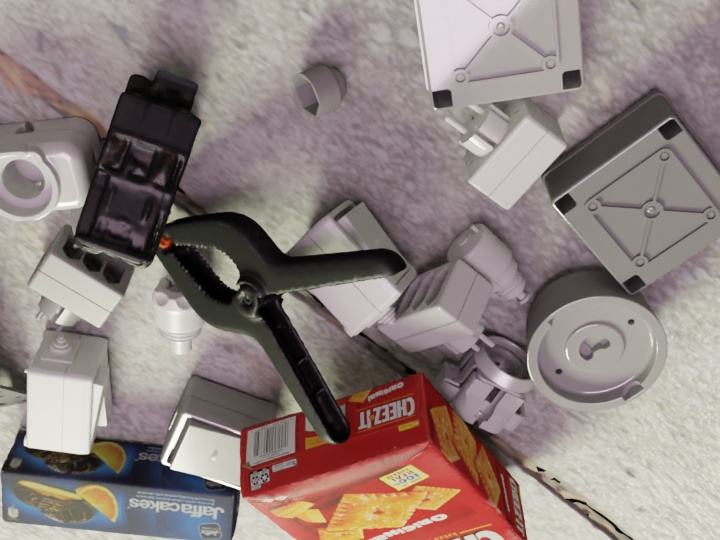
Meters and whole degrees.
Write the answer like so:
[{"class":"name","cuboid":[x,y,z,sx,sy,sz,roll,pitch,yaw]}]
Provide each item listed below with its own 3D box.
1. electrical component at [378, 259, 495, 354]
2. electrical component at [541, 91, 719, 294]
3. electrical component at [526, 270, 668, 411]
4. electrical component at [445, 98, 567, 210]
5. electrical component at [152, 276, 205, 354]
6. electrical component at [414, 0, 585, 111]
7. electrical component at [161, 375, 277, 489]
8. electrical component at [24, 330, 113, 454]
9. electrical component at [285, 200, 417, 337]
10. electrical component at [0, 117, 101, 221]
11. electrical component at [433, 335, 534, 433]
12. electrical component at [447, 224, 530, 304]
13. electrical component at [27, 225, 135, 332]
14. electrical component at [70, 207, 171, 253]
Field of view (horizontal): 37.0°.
[{"class":"electrical component","cuboid":[0.072,0.040,0.837,0.076,0.047,0.083,38,149,-19]},{"class":"electrical component","cuboid":[0.210,-0.056,0.797,0.109,0.056,0.108,-37,113,20]},{"class":"electrical component","cuboid":[0.184,0.051,0.856,0.108,0.060,0.108,0,120,1]},{"class":"electrical component","cuboid":[0.098,-0.096,0.780,0.077,0.047,0.065,34,115,-17]},{"class":"electrical component","cuboid":[-0.144,0.038,0.863,0.043,0.043,0.062,3,121,-1]},{"class":"electrical component","cuboid":[0.093,-0.173,0.731,0.109,0.056,0.108,-8,119,5]},{"class":"electrical component","cuboid":[-0.113,0.143,0.913,0.096,0.061,0.061,21,118,-11]},{"class":"electrical component","cuboid":[-0.238,0.096,0.887,0.061,0.061,0.096,8,120,-4]},{"class":"electrical component","cuboid":[0.000,0.000,0.814,0.061,0.061,0.096,-43,91,22]},{"class":"electrical component","cuboid":[-0.243,-0.074,0.791,0.095,0.059,0.053,-5,120,4]},{"class":"electrical component","cuboid":[0.108,0.091,0.883,0.078,0.058,0.057,25,120,-13]},{"class":"electrical component","cuboid":[0.103,-0.002,0.839,0.040,0.040,0.078,-40,112,21]},{"class":"electrical component","cuboid":[-0.229,0.018,0.850,0.066,0.047,0.076,33,115,-17]},{"class":"electrical component","cuboid":[-0.183,-0.039,0.821,0.078,0.040,0.040,-13,119,7]}]
